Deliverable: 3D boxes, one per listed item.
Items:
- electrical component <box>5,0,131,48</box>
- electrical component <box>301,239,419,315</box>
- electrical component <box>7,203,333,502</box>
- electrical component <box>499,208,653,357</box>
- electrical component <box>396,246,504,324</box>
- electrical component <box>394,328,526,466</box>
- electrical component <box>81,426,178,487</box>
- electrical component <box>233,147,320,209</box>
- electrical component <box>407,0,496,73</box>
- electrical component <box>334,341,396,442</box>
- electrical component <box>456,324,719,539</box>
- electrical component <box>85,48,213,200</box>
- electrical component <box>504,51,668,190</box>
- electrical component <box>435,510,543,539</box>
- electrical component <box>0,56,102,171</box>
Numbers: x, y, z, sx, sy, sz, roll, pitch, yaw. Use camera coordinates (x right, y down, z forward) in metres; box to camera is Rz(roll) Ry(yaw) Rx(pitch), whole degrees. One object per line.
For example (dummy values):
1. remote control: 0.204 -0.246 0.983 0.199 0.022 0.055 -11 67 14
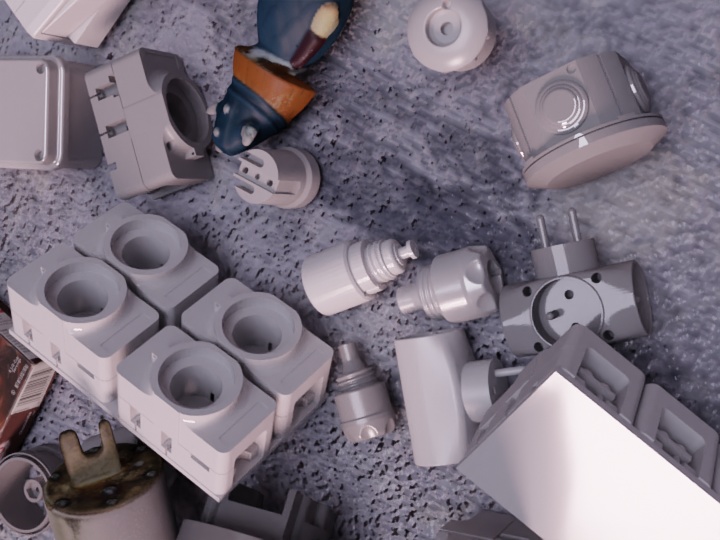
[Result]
1. electrical component: -0.197 -0.194 0.737 0.096 0.062 0.061 -42 77 21
2. electrical component: 0.000 0.000 0.671 0.078 0.040 0.040 -21 84 24
3. electrical component: -0.121 0.043 0.685 0.186 0.105 0.060 34 141 19
4. electrical component: 0.119 0.005 0.614 0.077 0.044 0.079 -12 88 25
5. electrical component: 0.053 0.012 0.646 0.062 0.043 0.043 -16 87 26
6. electrical component: 0.064 0.073 0.644 0.079 0.043 0.077 -10 89 25
7. electrical component: -0.160 0.134 0.746 0.047 0.055 0.055 -23 84 20
8. electrical component: -0.054 -0.059 0.687 0.040 0.046 0.040 2 94 29
9. electrical component: 0.059 -0.136 0.622 0.048 0.062 0.048 2 94 25
10. electrical component: 0.000 0.076 0.679 0.035 0.035 0.061 -19 83 25
11. electrical component: 0.143 0.112 0.577 0.150 0.061 0.089 39 124 1
12. electrical component: -0.138 -0.098 0.722 0.056 0.050 0.089 -17 86 25
13. electrical component: 0.122 -0.079 0.588 0.080 0.080 0.051 -24 78 24
14. electrical component: 0.054 0.206 0.579 0.060 0.186 0.105 6 96 24
15. electrical component: -0.246 -0.112 0.767 0.113 0.057 0.078 5 96 24
